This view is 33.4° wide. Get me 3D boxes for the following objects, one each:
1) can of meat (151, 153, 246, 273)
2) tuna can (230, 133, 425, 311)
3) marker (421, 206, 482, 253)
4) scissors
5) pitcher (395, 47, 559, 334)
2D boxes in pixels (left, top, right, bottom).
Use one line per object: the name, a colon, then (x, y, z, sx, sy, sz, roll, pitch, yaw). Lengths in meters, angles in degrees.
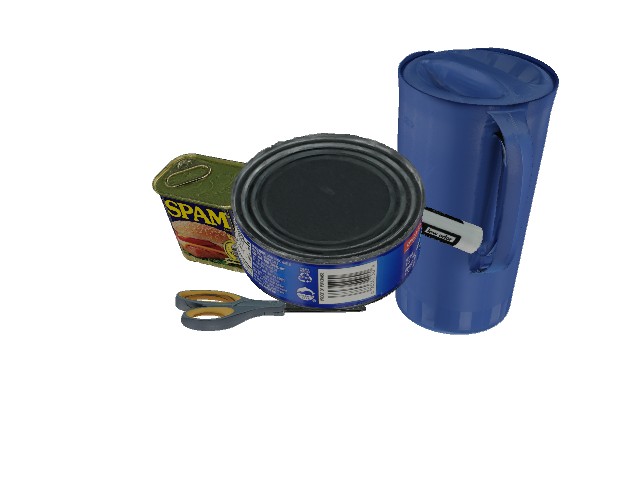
can of meat: (-0.089, -0.022, 0.946, 0.102, 0.084, 0.057, 13, 47, 30)
tuna can: (0.004, -0.009, 0.479, 0.086, 0.034, 0.086, -1, 43, 0)
marker: (0.050, -0.020, 0.692, 0.121, 0.020, 0.020, 21, -7, -19)
scissors: (-0.058, 0.077, 1.113, 0.202, 0.016, 0.096, 6, 19, 8)
pitcher: (0.129, -0.036, 0.934, 0.145, 0.243, 0.149, 18, 34, 25)
